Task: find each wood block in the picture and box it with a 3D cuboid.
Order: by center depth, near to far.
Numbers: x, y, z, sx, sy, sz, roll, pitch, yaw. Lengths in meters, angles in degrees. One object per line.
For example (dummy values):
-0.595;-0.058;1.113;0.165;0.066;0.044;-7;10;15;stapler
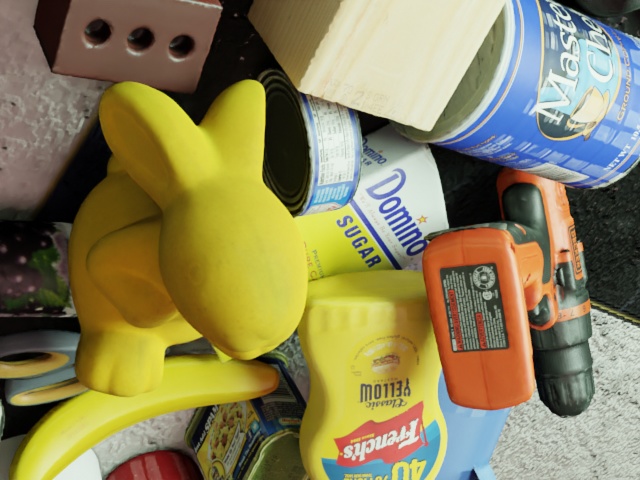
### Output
0.055;-0.172;0.536;0.090;0.091;0.206;13;119;-31;wood block

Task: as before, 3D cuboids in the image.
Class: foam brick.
-0.097;-0.111;0.535;0.078;0.051;0.053;4;125;-31;foam brick

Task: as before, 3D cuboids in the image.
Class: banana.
-0.125;0.117;0.705;0.197;0.070;0.037;-28;156;-16;banana

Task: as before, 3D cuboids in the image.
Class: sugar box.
-0.004;0.001;0.687;0.176;0.048;0.093;-26;135;-5;sugar box

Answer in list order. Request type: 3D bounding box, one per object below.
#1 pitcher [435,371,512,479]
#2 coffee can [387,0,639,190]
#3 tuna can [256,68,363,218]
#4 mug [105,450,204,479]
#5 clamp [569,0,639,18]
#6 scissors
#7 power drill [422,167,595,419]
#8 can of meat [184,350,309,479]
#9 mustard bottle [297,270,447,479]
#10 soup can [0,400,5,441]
0.068;0.176;0.798;0.149;0.145;0.243;17;113;-7;pitcher
0.121;-0.093;0.634;0.140;0.103;0.103;12;120;-36;coffee can
-0.009;-0.056;0.606;0.033;0.086;0.086;-10;131;-24;tuna can
-0.104;0.209;0.782;0.117;0.081;0.093;-1;127;-29;mug
0.212;-0.172;0.663;0.209;0.036;0.165;-8;126;-21;clamp
-0.119;0.058;0.640;0.202;0.016;0.096;-24;150;21;scissors
0.130;0.046;0.685;0.057;0.184;0.187;-10;-175;26;power drill
-0.046;0.142;0.756;0.057;0.084;0.102;8;122;-34;can of meat
0.034;0.117;0.692;0.096;0.058;0.192;-5;110;-14;mustard bottle
-0.244;0.098;0.621;0.068;0.068;0.102;-40;135;7;soup can
